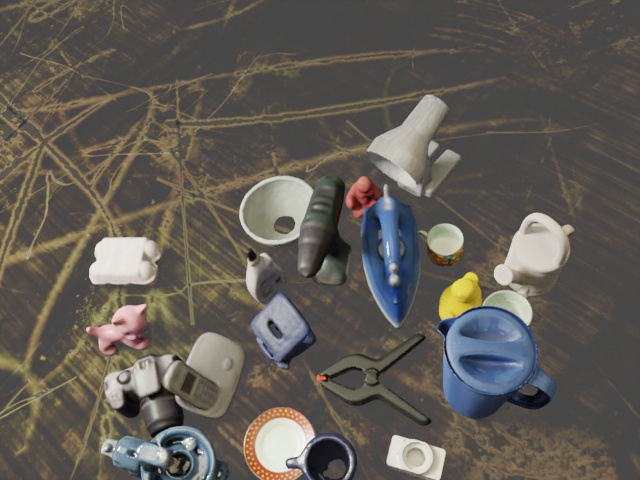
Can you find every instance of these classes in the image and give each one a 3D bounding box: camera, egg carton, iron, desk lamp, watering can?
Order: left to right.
[{"bbox_3d":[-0.407,0.048,1.210,0.150,0.069,0.107,-1,61,8],"label":"egg carton"},{"bbox_3d":[-0.312,0.290,1.046,0.143,0.101,0.136,-21,61,-3],"label":"camera"},{"bbox_3d":[0.139,0.026,1.100,0.118,0.142,0.258,-6,61,5],"label":"iron"},{"bbox_3d":[0.194,-0.179,1.162,0.117,0.214,0.203,33,71,23],"label":"desk lamp"},{"bbox_3d":[0.391,0.026,1.033,0.100,0.194,0.173,27,69,21],"label":"watering can"}]

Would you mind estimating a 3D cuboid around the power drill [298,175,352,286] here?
[{"bbox_3d":[0.010,0.004,1.093,0.075,0.209,0.229,4,62,11],"label":"power drill"}]

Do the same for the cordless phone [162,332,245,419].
[{"bbox_3d":[-0.210,0.228,1.017,0.094,0.185,0.147,9,63,13],"label":"cordless phone"}]

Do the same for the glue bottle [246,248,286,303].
[{"bbox_3d":[-0.115,0.059,1.101,0.078,0.173,0.037,-41,63,-14],"label":"glue bottle"}]

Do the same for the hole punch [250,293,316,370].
[{"bbox_3d":[-0.072,0.172,1.081,0.101,0.091,0.108,-36,63,-11],"label":"hole punch"}]

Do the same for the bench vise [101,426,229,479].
[{"bbox_3d":[-0.271,0.367,0.930,0.207,0.220,0.121,-8,61,4],"label":"bench vise"}]

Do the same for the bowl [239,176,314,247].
[{"bbox_3d":[-0.080,-0.049,1.211,0.167,0.075,0.167,-3,61,7],"label":"bowl"}]

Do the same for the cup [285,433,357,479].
[{"bbox_3d":[0.006,0.378,0.955,0.117,0.095,0.091,-5,61,6],"label":"cup"}]

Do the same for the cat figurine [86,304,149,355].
[{"bbox_3d":[-0.386,0.169,1.113,0.127,0.118,0.067,-12,60,2],"label":"cat figurine"}]

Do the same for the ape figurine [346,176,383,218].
[{"bbox_3d":[0.093,-0.099,1.203,0.077,0.092,0.076,6,63,12],"label":"ape figurine"}]

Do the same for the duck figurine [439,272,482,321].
[{"bbox_3d":[0.264,0.107,1.069,0.077,0.086,0.105,28,69,21],"label":"duck figurine"}]
